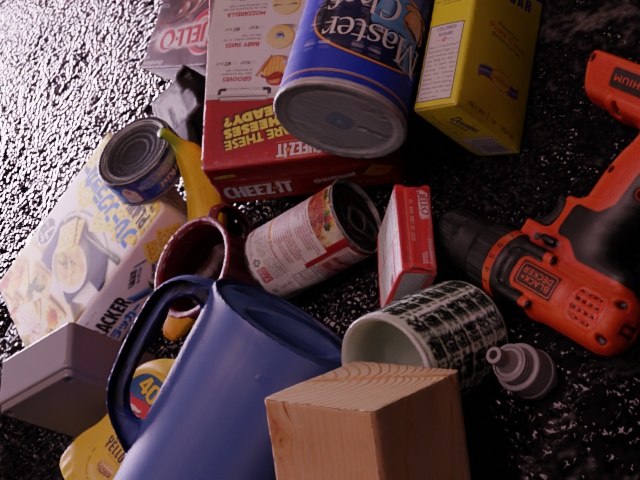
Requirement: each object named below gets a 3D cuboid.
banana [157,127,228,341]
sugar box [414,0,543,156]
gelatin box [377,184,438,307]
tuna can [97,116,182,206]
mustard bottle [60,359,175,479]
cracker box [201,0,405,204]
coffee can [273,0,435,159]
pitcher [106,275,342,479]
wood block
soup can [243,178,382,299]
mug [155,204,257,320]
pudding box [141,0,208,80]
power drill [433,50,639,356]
[{"bbox_3d":[-0.119,-0.006,1.002,0.037,0.069,0.198,177,90,-64],"label":"banana"},{"bbox_3d":[0.129,-0.162,0.827,0.048,0.093,0.176,0,70,43],"label":"sugar box"},{"bbox_3d":[0.066,0.010,0.813,0.089,0.030,0.073,105,165,-61],"label":"gelatin box"},{"bbox_3d":[-0.171,-0.077,1.029,0.086,0.033,0.086,-17,50,21],"label":"tuna can"},{"bbox_3d":[-0.144,0.164,0.947,0.096,0.058,0.192,46,103,24],"label":"mustard bottle"},{"bbox_3d":[-0.014,-0.145,0.932,0.164,0.072,0.213,-7,62,11],"label":"cracker box"},{"bbox_3d":[0.031,-0.149,0.822,0.103,0.102,0.140,-7,58,42],"label":"coffee can"},{"bbox_3d":[-0.092,0.156,0.851,0.243,0.144,0.149,-58,42,9],"label":"pitcher"},{"bbox_3d":[0.040,0.190,0.672,0.091,0.090,0.206,-1,100,44],"label":"wood block"},{"bbox_3d":[-0.006,0.001,0.894,0.102,0.068,0.068,-30,52,32],"label":"soup can"},{"bbox_3d":[-0.084,0.025,0.946,0.093,0.081,0.117,-15,60,38],"label":"mug"},{"bbox_3d":[-0.134,-0.220,1.148,0.114,0.039,0.090,5,74,45],"label":"pudding box"},{"bbox_3d":[0.179,-0.034,0.744,0.185,0.057,0.188,34,98,44],"label":"power drill"}]
